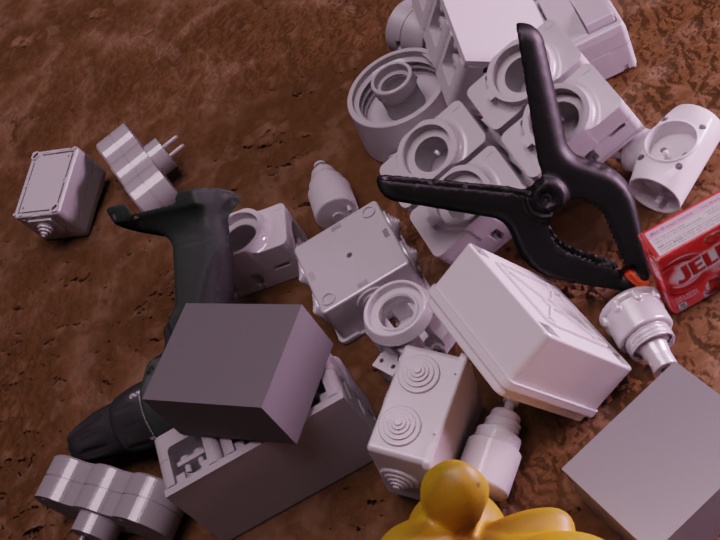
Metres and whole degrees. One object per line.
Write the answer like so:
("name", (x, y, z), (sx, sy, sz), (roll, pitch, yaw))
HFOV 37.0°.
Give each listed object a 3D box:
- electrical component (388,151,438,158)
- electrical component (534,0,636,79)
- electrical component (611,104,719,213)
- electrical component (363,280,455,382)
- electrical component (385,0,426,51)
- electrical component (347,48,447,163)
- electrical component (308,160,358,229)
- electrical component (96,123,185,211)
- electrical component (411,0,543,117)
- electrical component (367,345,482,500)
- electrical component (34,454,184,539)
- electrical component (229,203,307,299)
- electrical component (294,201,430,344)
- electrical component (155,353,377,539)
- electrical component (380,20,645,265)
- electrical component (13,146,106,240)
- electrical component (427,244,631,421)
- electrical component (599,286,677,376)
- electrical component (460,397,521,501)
("electrical component", (0.054, -0.097, 0.961), (0.046, 0.040, 0.040), (-22, 48, 21))
("electrical component", (0.196, -0.217, 0.958), (0.062, 0.061, 0.096), (-24, 48, 10))
("electrical component", (0.235, -0.092, 0.854), (0.079, 0.044, 0.077), (20, 67, 38))
("electrical component", (0.037, 0.045, 0.849), (0.058, 0.057, 0.078), (25, 70, 39))
("electrical component", (0.061, -0.231, 1.050), (0.047, 0.055, 0.055), (31, 74, 37))
("electrical component", (0.040, -0.159, 1.000), (0.108, 0.060, 0.108), (-15, 50, 18))
("electrical component", (-0.028, -0.071, 0.985), (0.040, 0.040, 0.078), (-27, 47, 8))
("electrical component", (-0.213, -0.110, 1.108), (0.074, 0.052, 0.138), (-39, 47, -3))
("electrical component", (0.109, -0.211, 0.962), (0.089, 0.061, 0.150), (-1, 52, -16))
("electrical component", (0.047, 0.111, 0.765), (0.048, 0.099, 0.099), (12, 61, 21))
("electrical component", (-0.208, 0.200, 0.868), (0.138, 0.052, 0.073), (5, 59, 31))
("electrical component", (-0.099, -0.018, 0.972), (0.089, 0.055, 0.050), (-19, 49, 15))
("electrical component", (0.000, 0.000, 0.909), (0.100, 0.048, 0.099), (-31, 47, 5))
("electrical component", (-0.068, 0.130, 0.818), (0.150, 0.089, 0.061), (-30, 47, 5))
("electrical component", (0.117, -0.099, 0.868), (0.186, 0.060, 0.105), (-41, 58, 15))
("electrical component", (-0.315, -0.073, 1.134), (0.062, 0.061, 0.096), (-4, 62, 26))
("electrical component", (0.119, 0.045, 0.763), (0.056, 0.109, 0.108), (-53, 44, 17))
("electrical component", (0.203, 0.046, 0.766), (0.048, 0.048, 0.062), (-28, 54, 7))
("electrical component", (0.096, 0.127, 0.765), (0.040, 0.040, 0.078), (7, 60, 32))
